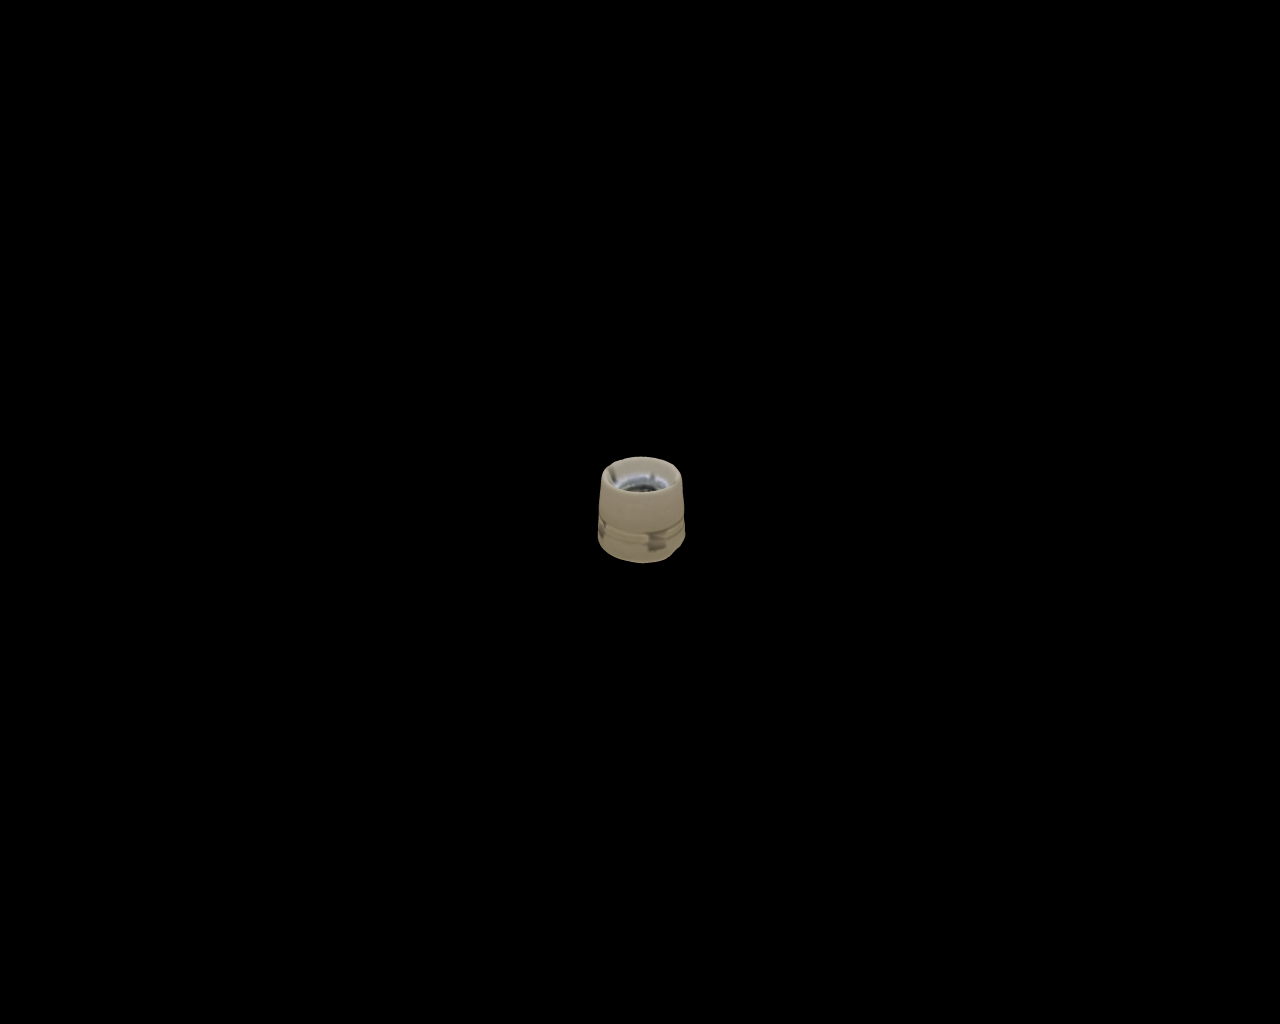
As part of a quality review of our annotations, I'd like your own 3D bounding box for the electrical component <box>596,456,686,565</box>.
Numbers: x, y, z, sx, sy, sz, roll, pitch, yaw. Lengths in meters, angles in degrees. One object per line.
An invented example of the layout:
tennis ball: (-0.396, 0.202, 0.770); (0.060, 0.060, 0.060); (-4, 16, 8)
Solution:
electrical component: (0.001, -0.003, 0.650); (0.055, 0.047, 0.055); (0, 30, 0)
